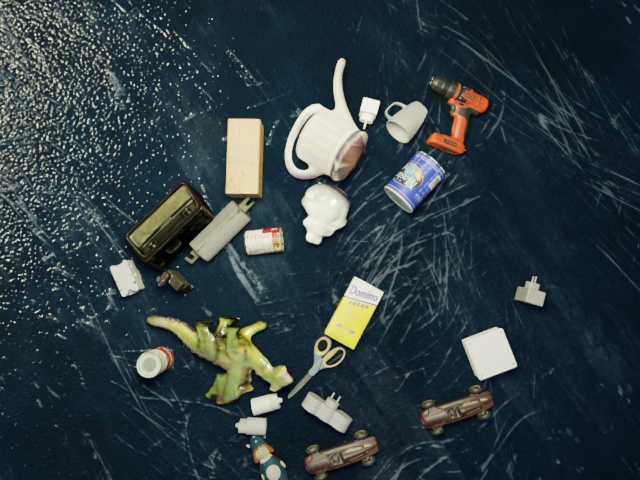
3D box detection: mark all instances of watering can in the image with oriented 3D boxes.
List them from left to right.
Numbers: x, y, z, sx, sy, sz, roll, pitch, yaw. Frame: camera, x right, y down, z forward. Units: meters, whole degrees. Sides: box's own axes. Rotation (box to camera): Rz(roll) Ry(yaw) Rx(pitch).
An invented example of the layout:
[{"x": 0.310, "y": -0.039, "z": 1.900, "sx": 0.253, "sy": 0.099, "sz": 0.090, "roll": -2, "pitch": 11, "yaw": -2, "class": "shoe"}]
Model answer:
[{"x": 0.036, "y": -0.307, "z": 1.407, "sx": 0.226, "sy": 0.104, "sz": 0.345, "roll": 36, "pitch": 101, "yaw": 24, "class": "watering can"}]

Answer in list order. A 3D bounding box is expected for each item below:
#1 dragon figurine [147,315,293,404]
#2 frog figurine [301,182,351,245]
[{"x": -0.269, "y": 0.328, "z": 1.385, "sx": 0.410, "sy": 0.122, "sz": 0.242, "roll": 3, "pitch": 94, "yaw": 10, "class": "dragon figurine"}, {"x": 0.004, "y": -0.071, "z": 1.404, "sx": 0.136, "sy": 0.122, "sz": 0.161, "roll": 37, "pitch": 75, "yaw": -16, "class": "frog figurine"}]
